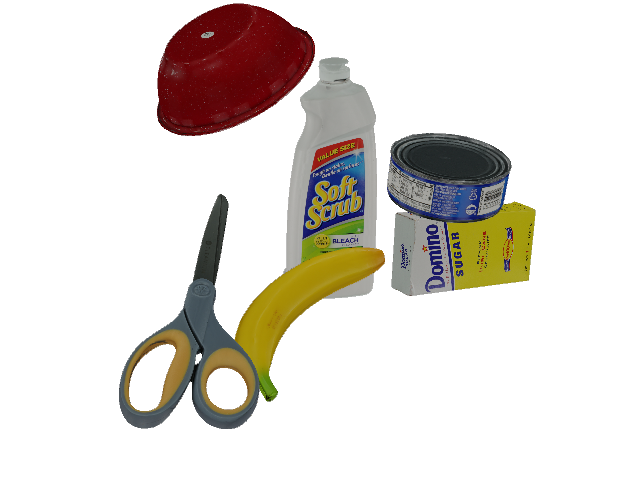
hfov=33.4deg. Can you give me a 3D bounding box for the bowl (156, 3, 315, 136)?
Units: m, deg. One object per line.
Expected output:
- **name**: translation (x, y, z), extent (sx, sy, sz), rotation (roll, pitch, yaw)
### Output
- **bowl**: translation (-0.089, -0.167, 0.972), extent (0.162, 0.055, 0.162), rotation (-18, 38, 15)

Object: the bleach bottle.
- **bleach bottle**: translation (0.008, -0.064, 1.112), extent (0.102, 0.251, 0.068), rotation (-2, 24, -2)

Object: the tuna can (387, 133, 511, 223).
- **tuna can**: translation (0.091, -0.045, 0.761), extent (0.086, 0.034, 0.086), rotation (4, 27, -3)

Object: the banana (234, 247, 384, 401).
- **banana**: translation (-0.019, 0.059, 0.919), extent (0.070, 0.037, 0.197), rotation (33, 51, 10)

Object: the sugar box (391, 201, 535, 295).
- **sugar box**: translation (0.169, 0.009, 1.254), extent (0.175, 0.093, 0.048), rotation (-7, 17, -30)

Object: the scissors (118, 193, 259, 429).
- **scissors**: translation (-0.065, 0.049, 0.715), extent (0.096, 0.201, 0.016), rotation (20, -42, 9)
